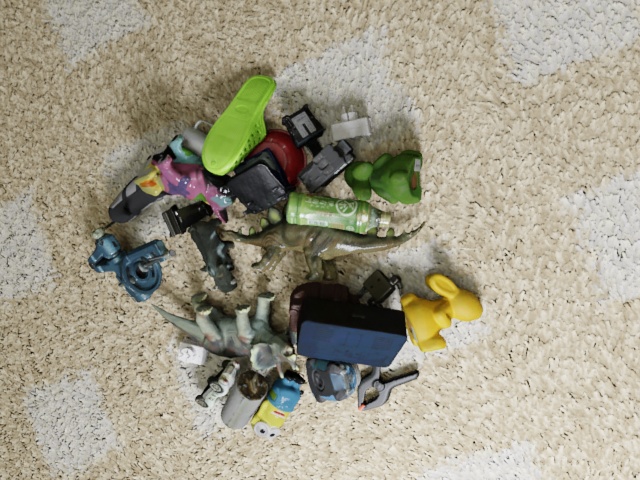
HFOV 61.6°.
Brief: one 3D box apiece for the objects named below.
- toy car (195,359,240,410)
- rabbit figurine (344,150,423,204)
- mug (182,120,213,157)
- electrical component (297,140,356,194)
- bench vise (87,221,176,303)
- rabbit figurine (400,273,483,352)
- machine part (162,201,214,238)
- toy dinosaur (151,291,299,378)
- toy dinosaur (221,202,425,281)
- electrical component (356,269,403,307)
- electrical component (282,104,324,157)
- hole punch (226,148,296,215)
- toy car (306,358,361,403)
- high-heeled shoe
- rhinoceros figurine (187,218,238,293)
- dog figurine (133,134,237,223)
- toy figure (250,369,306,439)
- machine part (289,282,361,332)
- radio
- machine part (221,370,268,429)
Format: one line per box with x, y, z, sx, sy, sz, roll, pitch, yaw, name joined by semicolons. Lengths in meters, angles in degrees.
-0.248;0.355;1.311;0.056;0.073;0.201;36;136;-5;toy car
0.126;-0.130;1.186;0.170;0.159;0.121;5;107;28;rabbit figurine
-0.277;-0.228;1.302;0.107;0.081;0.109;26;98;-1;mug
0.019;-0.168;1.212;0.134;0.115;0.058;-42;89;11;electrical component
-0.458;0.045;1.338;0.241;0.129;0.223;-19;99;32;bench vise
0.272;0.153;1.200;0.173;0.122;0.162;-16;82;1;rabbit figurine
-0.331;-0.061;1.349;0.139;0.039;0.084;-19;85;16;machine part
-0.216;0.230;1.313;0.405;0.131;0.192;0;108;24;toy dinosaur
-0.003;-0.004;1.243;0.472;0.105;0.198;7;94;8;toy dinosaur
0.143;0.116;1.249;0.102;0.045;0.078;-52;54;10;electrical component
-0.031;-0.243;1.241;0.075;0.048;0.119;-28;85;-7;electrical component
-0.136;-0.134;1.221;0.142;0.092;0.115;-27;122;18;hole punch
0.041;0.316;1.258;0.162;0.103;0.109;-23;82;55;toy car
-0.445;-0.144;1.371;0.086;0.145;0.248;43;76;-34;high-heeled shoe
-0.252;0.037;1.299;0.073;0.112;0.190;-18;110;10;rhinoceros figurine
-0.301;-0.125;1.269;0.192;0.108;0.219;-25;124;34;dog figurine
-0.102;0.403;1.318;0.082;0.089;0.180;29;94;5;toy figure
0.010;0.170;1.232;0.179;0.056;0.179;2;133;2;machine part
0.064;0.205;1.177;0.230;0.073;0.131;10;133;-6;radio
-0.186;0.388;1.300;0.079;0.079;0.243;35;133;8;machine part
